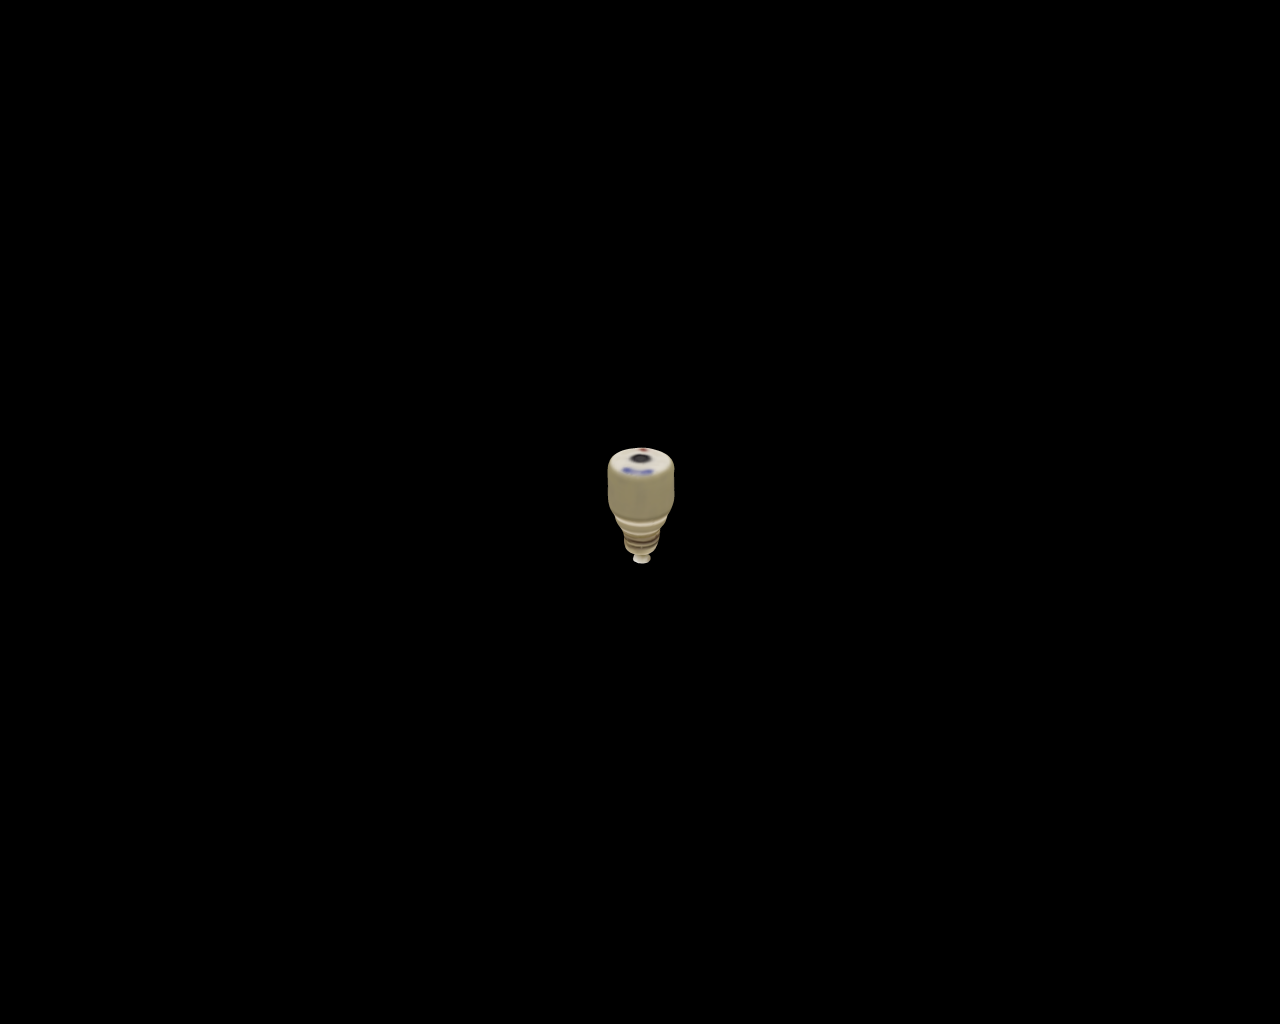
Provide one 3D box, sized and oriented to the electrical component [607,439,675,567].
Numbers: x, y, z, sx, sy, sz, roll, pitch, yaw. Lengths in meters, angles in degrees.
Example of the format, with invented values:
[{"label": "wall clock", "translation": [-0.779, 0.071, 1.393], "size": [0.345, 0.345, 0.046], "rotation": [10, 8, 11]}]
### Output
[{"label": "electrical component", "translation": [0.001, -0.003, 0.650], "size": [0.040, 0.078, 0.040], "rotation": [0, 30, 0]}]
